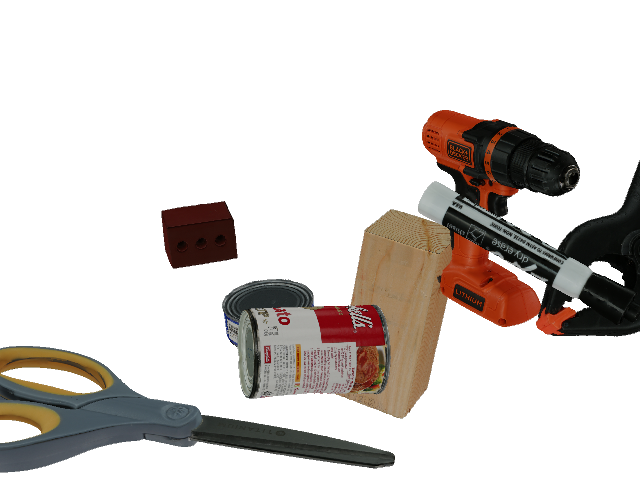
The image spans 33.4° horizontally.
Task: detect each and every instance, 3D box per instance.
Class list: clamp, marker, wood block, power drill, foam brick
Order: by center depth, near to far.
[{"bbox_3d":[0.104,0.006,0.532,0.121,0.020,0.020,31,11,20],"label":"marker"},{"bbox_3d":[0.221,0.014,0.706,0.120,0.171,0.039,43,-11,14],"label":"clamp"},{"bbox_3d":[0.167,-0.019,0.989,0.057,0.188,0.185,-17,27,-27],"label":"power drill"},{"bbox_3d":[0.088,0.083,1.212,0.090,0.206,0.090,18,24,19],"label":"wood block"},{"bbox_3d":[-0.139,-0.007,1.220,0.078,0.053,0.051,-10,28,-11],"label":"foam brick"}]

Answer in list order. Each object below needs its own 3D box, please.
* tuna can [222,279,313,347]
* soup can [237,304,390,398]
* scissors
[{"bbox_3d":[-0.048,0.070,1.000,0.086,0.034,0.086,-4,25,2],"label":"tuna can"},{"bbox_3d":[-0.007,0.083,0.797,0.102,0.068,0.069,-1,0,-15],"label":"soup can"},{"bbox_3d":[-0.079,0.086,0.458,0.202,0.016,0.096,14,27,26],"label":"scissors"}]
